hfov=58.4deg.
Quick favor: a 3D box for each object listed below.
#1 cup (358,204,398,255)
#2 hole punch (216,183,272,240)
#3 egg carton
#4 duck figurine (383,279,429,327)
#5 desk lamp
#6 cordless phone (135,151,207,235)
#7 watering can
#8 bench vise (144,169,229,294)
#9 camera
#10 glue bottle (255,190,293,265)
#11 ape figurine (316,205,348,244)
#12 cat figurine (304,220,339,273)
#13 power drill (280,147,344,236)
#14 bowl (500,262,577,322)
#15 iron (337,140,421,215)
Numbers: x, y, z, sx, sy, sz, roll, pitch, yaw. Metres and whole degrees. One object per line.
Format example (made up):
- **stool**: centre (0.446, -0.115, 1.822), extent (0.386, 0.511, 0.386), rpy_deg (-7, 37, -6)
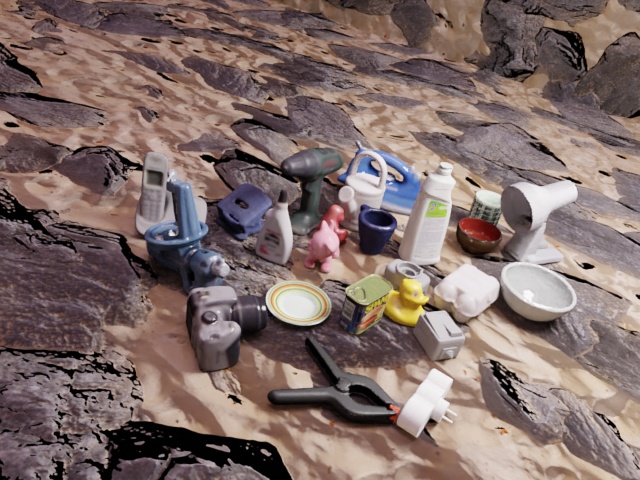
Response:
- **cup**: centre (0.119, -0.021, 1.340), extent (0.092, 0.095, 0.117), rpy_deg (-8, 39, -28)
- **hole punch**: centre (-0.174, -0.067, 1.310), extent (0.108, 0.091, 0.101), rpy_deg (35, 39, 30)
- **egg carton**: centre (0.316, 0.113, 1.232), extent (0.107, 0.069, 0.151), rpy_deg (33, 38, 27)
- **duck figurine**: centre (0.173, 0.116, 1.163), extent (0.104, 0.086, 0.078), rpy_deg (28, 36, 22)
- **desk lamp**: centre (0.534, -0.049, 1.416), extent (0.204, 0.213, 0.117), rpy_deg (-6, 38, -26)
- **cordless phone**: centre (-0.312, -0.091, 1.212), extent (0.148, 0.185, 0.094), rpy_deg (7, 34, -9)
- **watering can**: centre (0.106, -0.121, 1.392), extent (0.101, 0.194, 0.173), rpy_deg (17, 34, 6)
- **bench vise**: centre (-0.242, -0.016, 1.093), extent (0.207, 0.220, 0.122), rpy_deg (22, 34, 13)
- **camera**: centre (-0.158, 0.138, 1.003), extent (0.137, 0.101, 0.142), rpy_deg (-4, 37, -24)
- **glue bottle**: centre (-0.090, -0.032, 1.212), extent (0.078, 0.173, 0.037), rpy_deg (19, 34, 10)
- **ape figurine**: centre (0.032, -0.039, 1.339), extent (0.076, 0.092, 0.077), rpy_deg (0, 35, -19)
- **cat figurine**: centre (0.011, 0.004, 1.244), extent (0.067, 0.118, 0.128), rpy_deg (16, 34, 5)
- **power drill**: centre (-0.029, -0.121, 1.333), extent (0.075, 0.208, 0.230), rpy_deg (27, 36, 21)
- **bowl**: centre (0.468, 0.126, 1.261), extent (0.167, 0.075, 0.167), rpy_deg (9, 34, -6)
- **iron**: centre (0.185, -0.167, 1.536), extent (0.257, 0.141, 0.119), rpy_deg (22, 34, 14)
